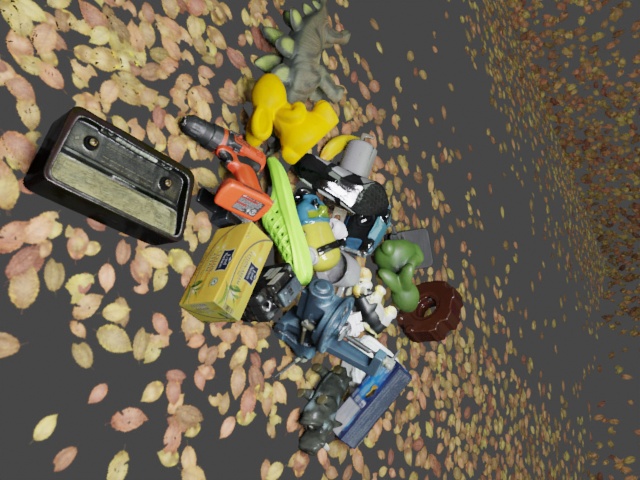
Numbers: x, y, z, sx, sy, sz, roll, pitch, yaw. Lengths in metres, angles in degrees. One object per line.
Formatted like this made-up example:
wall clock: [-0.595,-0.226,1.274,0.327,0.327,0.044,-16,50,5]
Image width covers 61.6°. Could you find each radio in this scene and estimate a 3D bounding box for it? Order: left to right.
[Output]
radio: [-0.307,-0.091,0.820,0.229,0.073,0.131,32,58,-43]

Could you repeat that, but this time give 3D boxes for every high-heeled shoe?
high-heeled shoe: [0.042,-0.123,1.188,0.248,0.145,0.086,23,96,-49]

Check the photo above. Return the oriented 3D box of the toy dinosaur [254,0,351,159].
toy dinosaur: [-0.045,-0.374,1.188,0.198,0.105,0.471,20,72,-38]

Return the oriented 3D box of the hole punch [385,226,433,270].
hole punch: [0.230,0.028,1.446,0.116,0.092,0.142,-8,93,-15]

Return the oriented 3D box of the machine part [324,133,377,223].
machine part: [0.073,-0.148,1.267,0.079,0.079,0.243,34,70,-41]

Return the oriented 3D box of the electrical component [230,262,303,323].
electrical component: [-0.101,0.096,0.980,0.115,0.134,0.058,-48,118,-43]

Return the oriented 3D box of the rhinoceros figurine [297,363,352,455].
rhinoceros figurine: [0.005,0.344,1.106,0.190,0.073,0.112,-62,138,-41]

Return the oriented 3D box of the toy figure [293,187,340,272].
toy figure: [-0.010,-0.021,1.144,0.082,0.089,0.180,95,-14,-74]

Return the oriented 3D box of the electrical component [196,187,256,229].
electrical component: [-0.170,-0.059,1.002,0.119,0.048,0.075,43,50,-38]

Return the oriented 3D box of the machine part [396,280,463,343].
machine part: [0.285,0.184,1.402,0.056,0.179,0.179,47,49,-31]

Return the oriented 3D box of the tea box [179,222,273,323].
tea box: [-0.162,0.057,0.944,0.068,0.098,0.169,48,47,-34]

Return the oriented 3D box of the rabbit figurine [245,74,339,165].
rabbit figurine: [-0.077,-0.242,1.066,0.162,0.122,0.173,-41,101,-15]

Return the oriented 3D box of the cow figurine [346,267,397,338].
cow figurine: [0.111,0.149,1.281,0.098,0.068,0.167,-48,117,-37]

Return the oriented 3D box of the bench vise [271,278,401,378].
bench vise: [0.028,0.192,1.024,0.129,0.241,0.223,-35,149,-56]

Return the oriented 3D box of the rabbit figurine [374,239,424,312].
rabbit figurine: [0.202,0.087,1.302,0.159,0.121,0.170,48,27,-69]

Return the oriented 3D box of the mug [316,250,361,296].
mug: [0.049,0.080,1.212,0.107,0.081,0.109,20,77,-58]

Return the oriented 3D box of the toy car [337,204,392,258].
toy car: [0.111,-0.018,1.293,0.161,0.109,0.102,-66,154,-25]

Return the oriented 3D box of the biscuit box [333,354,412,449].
biscuit box: [0.109,0.345,1.158,0.202,0.059,0.062,-48,123,-6]
